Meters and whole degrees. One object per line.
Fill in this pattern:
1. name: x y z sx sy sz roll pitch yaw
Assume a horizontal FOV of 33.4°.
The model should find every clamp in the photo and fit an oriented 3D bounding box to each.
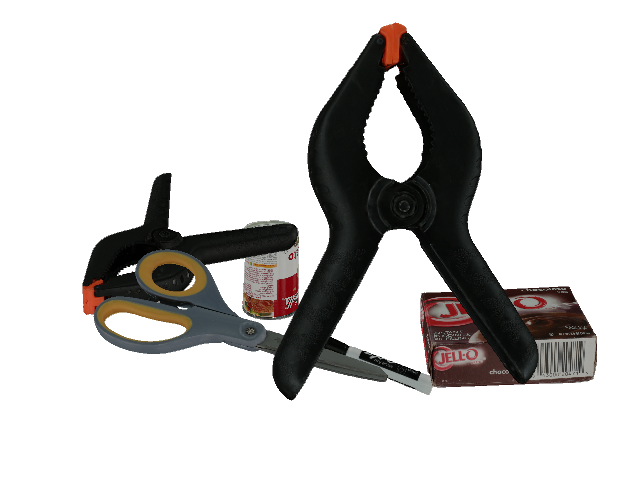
1. clamp: -0.146 0.003 0.969 0.165 0.036 0.209 27 39 31
2. clamp: 0.026 -0.008 0.482 0.120 0.171 0.039 -12 -2 -12

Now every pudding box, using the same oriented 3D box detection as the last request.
1. pudding box: 0.129 0.066 0.752 0.113 0.039 0.090 -1 21 1

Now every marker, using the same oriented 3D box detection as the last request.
1. marker: 0.057 0.126 1.084 0.121 0.020 0.020 21 4 11

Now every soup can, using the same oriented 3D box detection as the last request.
1. soup can: -0.059 0.034 1.268 0.068 0.102 0.068 1 22 -1

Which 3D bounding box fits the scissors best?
1. scissors: -0.053 0.049 0.734 0.202 0.096 0.016 4 -42 3
